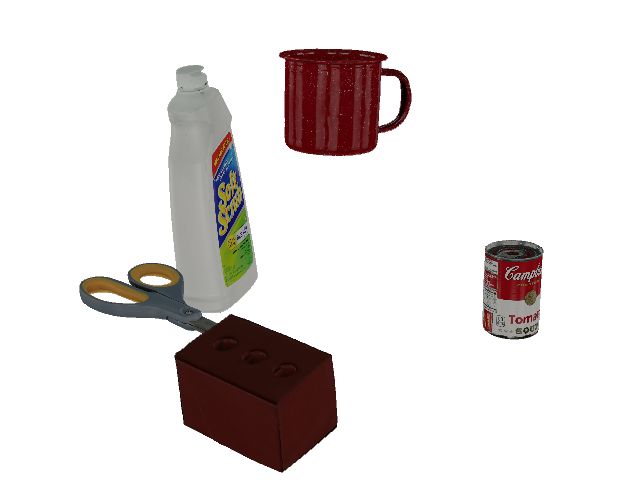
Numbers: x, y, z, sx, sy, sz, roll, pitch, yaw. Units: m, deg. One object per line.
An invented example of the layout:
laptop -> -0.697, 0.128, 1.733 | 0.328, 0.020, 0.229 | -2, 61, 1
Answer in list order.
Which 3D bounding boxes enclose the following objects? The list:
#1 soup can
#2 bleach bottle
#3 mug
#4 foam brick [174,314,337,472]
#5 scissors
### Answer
soup can -> 0.227, 0.058, 1.268 | 0.068, 0.102, 0.068 | -1, 18, 0
bleach bottle -> -0.123, -0.056, 1.122 | 0.068, 0.251, 0.102 | 6, 27, 25
mug -> 0.022, -0.120, 0.923 | 0.117, 0.081, 0.093 | -3, 16, -15
foam brick -> -0.037, 0.086, 0.611 | 0.078, 0.051, 0.052 | 18, 35, 32
scissors -> -0.104, 0.055, 0.880 | 0.202, 0.016, 0.096 | 13, 26, 22
